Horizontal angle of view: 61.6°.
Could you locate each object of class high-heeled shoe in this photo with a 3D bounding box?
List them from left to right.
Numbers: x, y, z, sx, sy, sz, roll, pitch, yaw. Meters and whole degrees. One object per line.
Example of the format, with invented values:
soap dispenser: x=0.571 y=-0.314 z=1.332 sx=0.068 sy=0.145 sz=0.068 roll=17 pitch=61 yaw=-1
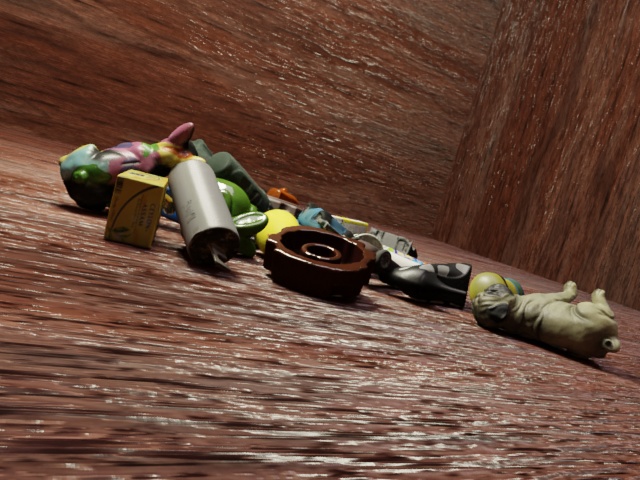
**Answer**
high-heeled shoe: x=0.217 y=0.078 z=1.050 sx=0.145 sy=0.086 sz=0.248 roll=12 pitch=4 yaw=15

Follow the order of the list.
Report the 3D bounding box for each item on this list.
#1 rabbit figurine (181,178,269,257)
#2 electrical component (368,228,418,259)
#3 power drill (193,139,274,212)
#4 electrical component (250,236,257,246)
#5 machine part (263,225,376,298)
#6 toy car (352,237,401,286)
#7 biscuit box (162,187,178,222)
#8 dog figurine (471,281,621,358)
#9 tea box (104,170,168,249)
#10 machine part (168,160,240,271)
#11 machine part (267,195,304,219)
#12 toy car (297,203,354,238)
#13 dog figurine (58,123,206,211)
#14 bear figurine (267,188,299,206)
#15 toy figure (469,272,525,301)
rabbit figurine: x=-0.178 y=-0.024 z=0.930 sx=0.159 sy=0.121 sz=0.170 roll=22 pitch=23 yaw=-5
electrical component: x=0.178 y=0.032 z=1.325 sx=0.115 sy=0.058 sz=0.134 roll=19 pitch=-17 yaw=25
power drill: x=-0.190 y=-0.111 z=1.111 sx=0.207 sy=0.086 sz=0.231 roll=41 pitch=-8 yaw=34
electrical component: x=-0.097 y=0.003 z=1.078 sx=0.078 sy=0.045 sz=0.102 roll=-10 pitch=4 yaw=1
machine part: x=-0.001 y=0.033 z=0.842 sx=0.179 sy=0.056 sz=0.179 roll=11 pitch=18 yaw=-4
toy car: x=0.127 y=0.055 z=1.042 sx=0.089 sy=0.053 sz=0.202 roll=21 pitch=-10 yaw=42
biscuit box: x=-0.264 y=-0.060 z=1.115 sx=0.203 sy=0.062 sz=0.059 roll=20 pitch=9 yaw=36
dog figurine: x=0.366 y=0.138 z=0.888 sx=0.191 sy=0.121 sz=0.172 roll=0 pitch=7 yaw=-15
tea box: x=-0.281 y=-0.053 z=0.834 sx=0.068 sy=0.098 sz=0.170 roll=14 pitch=8 yaw=-14
machine part: x=-0.177 y=-0.044 z=0.804 sx=0.079 sy=0.079 sz=0.243 roll=12 pitch=35 yaw=-35
machine part: x=-0.139 y=-0.063 z=1.276 sx=0.201 sy=0.087 sz=0.201 roll=17 pitch=1 yaw=11
toy car: x=-0.002 y=-0.003 z=1.082 sx=0.109 sy=0.103 sz=0.162 roll=40 pitch=1 yaw=-17
dog figurine: x=-0.321 y=-0.137 z=0.962 sx=0.219 sy=0.108 sz=0.191 roll=-20 pitch=-1 yaw=10
bear figurine: x=-0.158 y=-0.096 z=1.474 sx=0.196 sy=0.120 sz=0.132 roll=18 pitch=9 yaw=29
toy figure: x=0.345 y=0.107 z=1.046 sx=0.082 sy=0.089 sz=0.180 roll=-34 pitch=-20 yaw=32
